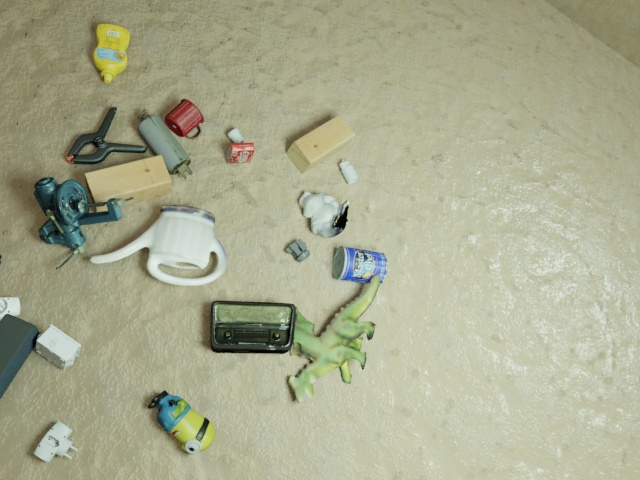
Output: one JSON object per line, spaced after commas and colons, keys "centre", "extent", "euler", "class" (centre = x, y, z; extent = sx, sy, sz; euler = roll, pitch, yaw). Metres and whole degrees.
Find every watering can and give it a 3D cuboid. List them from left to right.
{"centre": [-0.419, 0.004, 1.400], "extent": [0.347, 0.102, 0.228], "euler": [12, 65, -17], "class": "watering can"}

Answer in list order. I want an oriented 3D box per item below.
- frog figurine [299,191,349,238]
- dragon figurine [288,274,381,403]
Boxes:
{"centre": [0.005, -0.081, 1.613], "extent": [0.160, 0.120, 0.139], "euler": [15, 71, 25], "class": "frog figurine"}
{"centre": [0.020, 0.261, 1.466], "extent": [0.242, 0.120, 0.417], "euler": [17, 68, -4], "class": "dragon figurine"}
